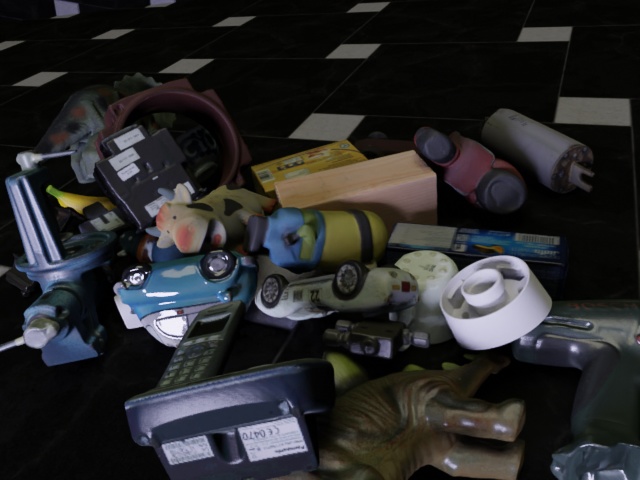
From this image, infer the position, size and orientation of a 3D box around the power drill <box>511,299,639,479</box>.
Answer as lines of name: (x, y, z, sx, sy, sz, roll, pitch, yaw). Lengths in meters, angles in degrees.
power drill: (0.283, 0.125, 0.461, 0.232, 0.085, 0.207, 5, 41, 22)

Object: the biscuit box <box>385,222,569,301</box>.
biscuit box: (0.183, 0.025, 0.640, 0.203, 0.062, 0.059, 6, 37, 20)

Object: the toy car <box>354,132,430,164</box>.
toy car: (0.154, -0.138, 0.886, 0.202, 0.053, 0.089, 5, 35, 12)

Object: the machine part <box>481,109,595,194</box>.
machine part: (0.329, -0.141, 0.828, 0.079, 0.079, 0.243, -18, 36, -12)

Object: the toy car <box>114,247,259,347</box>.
toy car: (-0.144, 0.073, 0.611, 0.162, 0.109, 0.103, -10, 74, -9)

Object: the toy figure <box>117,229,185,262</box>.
toy figure: (-0.220, 0.019, 0.748, 0.155, 0.057, 0.064, 13, 39, 34)

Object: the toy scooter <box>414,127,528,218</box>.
toy scooter: (0.209, -0.103, 0.770, 0.184, 0.075, 0.135, 34, 13, -6)

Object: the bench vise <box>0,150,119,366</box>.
bench vise: (-0.316, 0.018, 0.632, 0.129, 0.240, 0.224, -8, 19, 8)

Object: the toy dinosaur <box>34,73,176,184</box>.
toy dinosaur: (-0.365, -0.201, 0.929, 0.131, 0.192, 0.405, -13, 5, 14)

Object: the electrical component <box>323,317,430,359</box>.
electrical component: (0.054, 0.091, 0.502, 0.094, 0.021, 0.063, 6, 8, 19)

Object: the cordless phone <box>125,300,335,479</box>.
cordless phone: (-0.059, 0.099, 0.442, 0.147, 0.088, 0.184, -15, 23, 9)

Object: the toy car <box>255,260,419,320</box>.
toy car: (0.011, 0.059, 0.580, 0.202, 0.056, 0.073, -13, -15, 43)

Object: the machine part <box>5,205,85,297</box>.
machine part: (-0.402, 0.011, 0.783, 0.084, 0.039, 0.139, 20, 73, 42)

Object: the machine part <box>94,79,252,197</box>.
machine part: (-0.224, -0.134, 0.837, 0.201, 0.201, 0.087, -30, 3, -26)

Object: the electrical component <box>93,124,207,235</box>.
electrical component: (-0.240, -0.090, 0.740, 0.115, 0.134, 0.058, -35, 5, -29)

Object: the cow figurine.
cow figurine: (-0.137, -0.027, 0.697, 0.127, 0.085, 0.195, 21, 17, 0)

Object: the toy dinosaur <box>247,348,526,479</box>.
toy dinosaur: (0.009, 0.195, 0.413, 0.199, 0.104, 0.471, 16, 32, 43)

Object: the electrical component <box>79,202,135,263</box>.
electrical component: (-0.328, -0.015, 0.828, 0.075, 0.047, 0.119, -33, 41, -30)

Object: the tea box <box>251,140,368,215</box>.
tea box: (-0.013, -0.092, 0.847, 0.170, 0.068, 0.098, -16, 36, -11)

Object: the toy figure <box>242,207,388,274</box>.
toy figure: (0.000, -0.001, 0.656, 0.180, 0.089, 0.082, 11, 27, -23)
